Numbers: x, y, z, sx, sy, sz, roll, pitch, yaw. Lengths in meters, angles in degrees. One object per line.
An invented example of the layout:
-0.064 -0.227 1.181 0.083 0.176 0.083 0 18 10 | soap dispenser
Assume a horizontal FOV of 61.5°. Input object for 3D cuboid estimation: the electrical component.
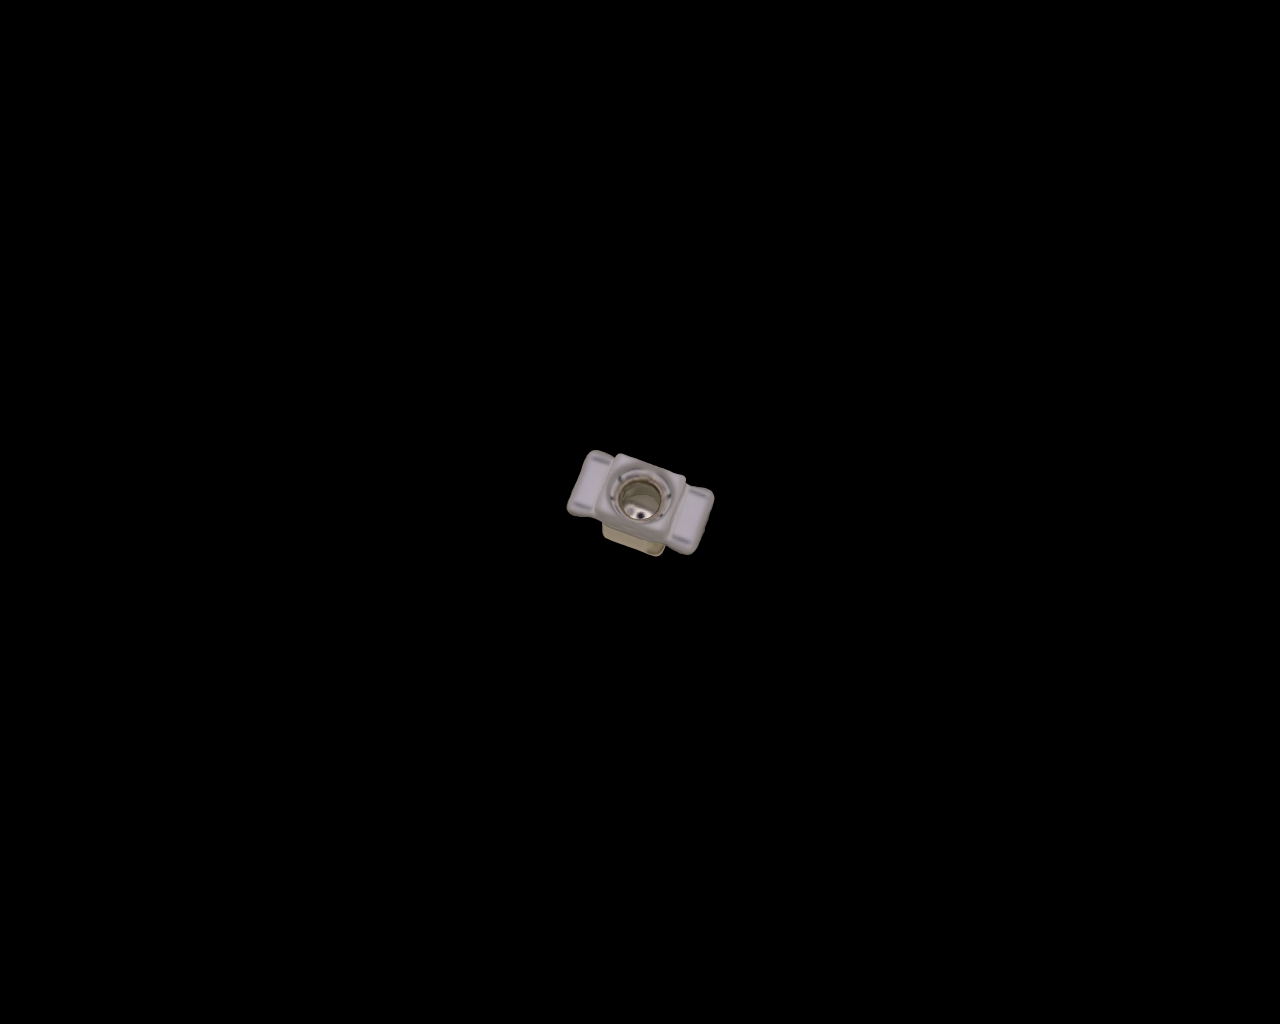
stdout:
0.001 -0.003 0.650 0.081 0.042 0.063 21 -18 7 | electrical component
